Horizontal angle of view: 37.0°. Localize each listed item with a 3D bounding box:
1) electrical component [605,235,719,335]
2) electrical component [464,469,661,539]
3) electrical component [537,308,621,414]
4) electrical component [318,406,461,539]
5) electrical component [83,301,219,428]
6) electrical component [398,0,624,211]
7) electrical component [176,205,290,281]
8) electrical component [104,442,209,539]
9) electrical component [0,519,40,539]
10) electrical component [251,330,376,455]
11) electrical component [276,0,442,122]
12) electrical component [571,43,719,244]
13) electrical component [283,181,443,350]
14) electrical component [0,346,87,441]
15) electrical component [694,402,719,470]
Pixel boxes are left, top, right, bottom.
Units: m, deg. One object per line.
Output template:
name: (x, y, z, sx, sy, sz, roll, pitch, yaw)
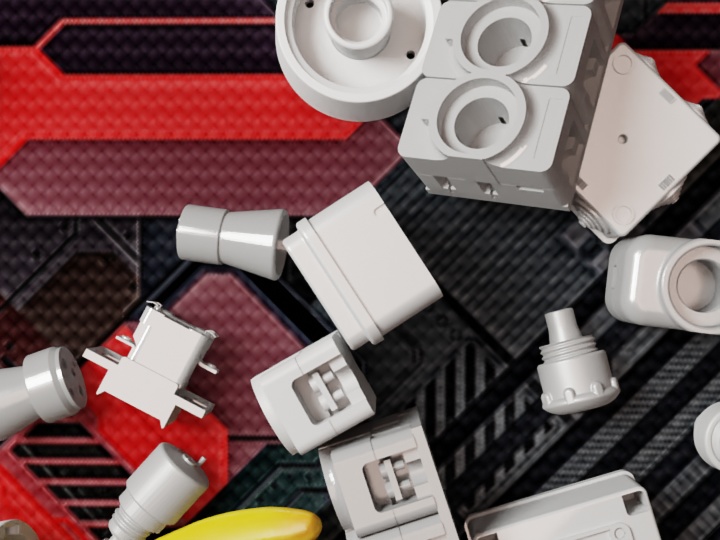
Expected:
electrical component: (0.202, 0.010, 0.645, 0.095, 0.059, 0.053, 6, 90, 1)
electrical component: (0.130, 0.189, 0.647, 0.109, 0.056, 0.108, -17, 89, 1)
electrical component: (0.129, 0.055, 0.655, 0.048, 0.048, 0.062, -14, 83, 1)
electrical component: (0.029, 0.165, 0.633, 0.062, 0.089, 0.150, -18, 89, 1)
electrical component: (-0.123, 0.057, 0.661, 0.081, 0.042, 0.063, 27, 87, 1)
electrical component: (0.088, -0.119, 0.613, 0.089, 0.062, 0.150, 10, 74, 27)
electrical component: (-0.080, -0.020, 0.661, 0.065, 0.044, 0.044, 8, 90, 6)
electrical component: (-0.128, 0.142, 0.661, 0.040, 0.040, 0.078, 42, 91, 1)
electrical component: (-0.232, 0.203, 0.633, 0.060, 0.108, 0.108, -5, 90, 7)
electrical component: (-0.027, 0.072, 0.634, 0.056, 0.089, 0.050, -29, 89, 1)
electrical component: (0.000, -0.147, 0.649, 0.108, 0.060, 0.108, 0, 90, 1)
electrical component: (0.155, -0.077, 0.651, 0.100, 0.048, 0.099, 45, 91, 1)
electrical component: (0.000, 0.000, 0.623, 0.057, 0.113, 0.078, -33, 89, -2)
electrical component: (-0.202, 0.075, 0.661, 0.055, 0.045, 0.045, -20, 89, 1)
electrical component: (0.227, 0.102, 0.642, 0.043, 0.062, 0.043, 0, 90, 1)
